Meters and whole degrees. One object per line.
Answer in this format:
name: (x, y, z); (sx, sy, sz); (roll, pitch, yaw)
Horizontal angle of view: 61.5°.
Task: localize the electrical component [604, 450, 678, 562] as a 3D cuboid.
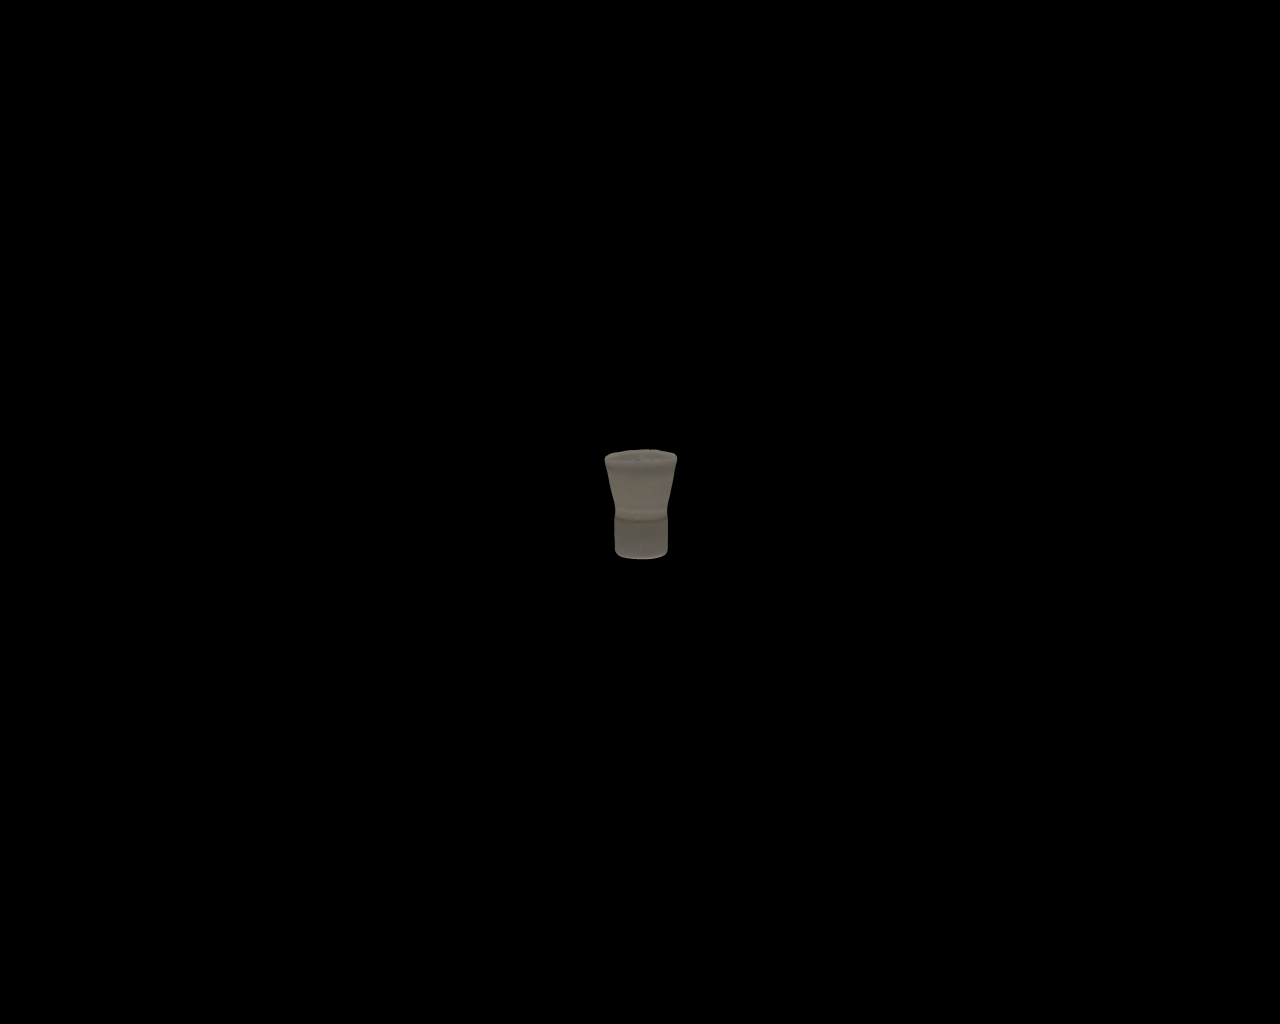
electrical component: (0.001, -0.003, 0.650); (0.044, 0.065, 0.044); (0, 11, 0)
